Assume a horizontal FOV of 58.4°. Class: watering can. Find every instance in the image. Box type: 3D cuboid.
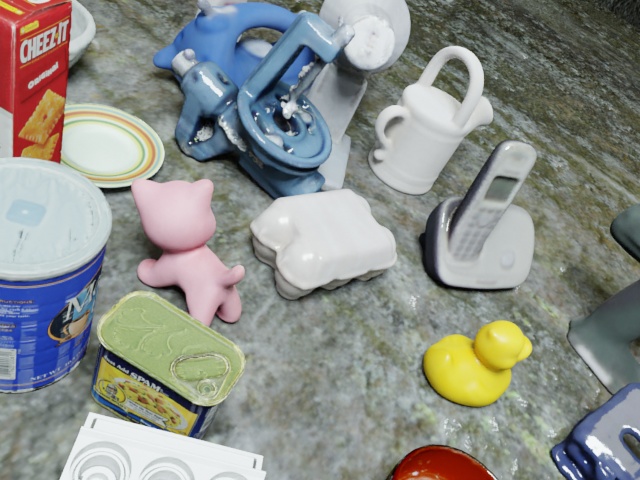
[{"bbox_3d":[0.153,-0.164,0.759,0.100,0.194,0.173,44,43,17],"label":"watering can"}]

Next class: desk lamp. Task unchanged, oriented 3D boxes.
[{"bbox_3d":[0.033,-0.202,0.715,0.118,0.213,0.203,20,41,-10],"label":"desk lamp"}]

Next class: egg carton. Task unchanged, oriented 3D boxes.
[{"bbox_3d":[0.006,0.002,0.602,0.151,0.069,0.107,-13,55,-38],"label":"egg carton"}]

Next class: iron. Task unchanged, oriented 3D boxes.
[{"bbox_3d":[-0.078,-0.252,0.758,0.259,0.141,0.118,-21,61,-42],"label":"iron"}]

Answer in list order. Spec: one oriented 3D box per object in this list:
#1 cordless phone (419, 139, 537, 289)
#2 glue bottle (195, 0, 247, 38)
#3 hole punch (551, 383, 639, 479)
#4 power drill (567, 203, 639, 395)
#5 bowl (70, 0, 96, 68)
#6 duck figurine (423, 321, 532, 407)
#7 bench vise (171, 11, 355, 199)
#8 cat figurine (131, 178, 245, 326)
[{"bbox_3d":[0.212,-0.028,0.662,0.148,0.185,0.094,2,47,-27],"label":"cordless phone"},{"bbox_3d":[-0.128,-0.349,0.803,0.037,0.173,0.078,44,43,17],"label":"glue bottle"},{"bbox_3d":[0.297,0.208,0.542,0.101,0.091,0.108,-17,58,-40],"label":"hole punch"},{"bbox_3d":[0.387,0.082,0.631,0.076,0.208,0.229,-8,53,-35],"label":"power drill"},{"bbox_3d":[-0.341,-0.224,0.631,0.168,0.074,0.167,16,42,-15],"label":"bowl"},{"bbox_3d":[0.161,0.113,0.565,0.105,0.086,0.077,5,46,-25],"label":"duck figurine"},{"bbox_3d":[-0.064,-0.153,0.605,0.207,0.219,0.121,21,41,-9],"label":"bench vise"},{"bbox_3d":[-0.111,0.003,0.498,0.127,0.117,0.067,45,43,18],"label":"cat figurine"}]
